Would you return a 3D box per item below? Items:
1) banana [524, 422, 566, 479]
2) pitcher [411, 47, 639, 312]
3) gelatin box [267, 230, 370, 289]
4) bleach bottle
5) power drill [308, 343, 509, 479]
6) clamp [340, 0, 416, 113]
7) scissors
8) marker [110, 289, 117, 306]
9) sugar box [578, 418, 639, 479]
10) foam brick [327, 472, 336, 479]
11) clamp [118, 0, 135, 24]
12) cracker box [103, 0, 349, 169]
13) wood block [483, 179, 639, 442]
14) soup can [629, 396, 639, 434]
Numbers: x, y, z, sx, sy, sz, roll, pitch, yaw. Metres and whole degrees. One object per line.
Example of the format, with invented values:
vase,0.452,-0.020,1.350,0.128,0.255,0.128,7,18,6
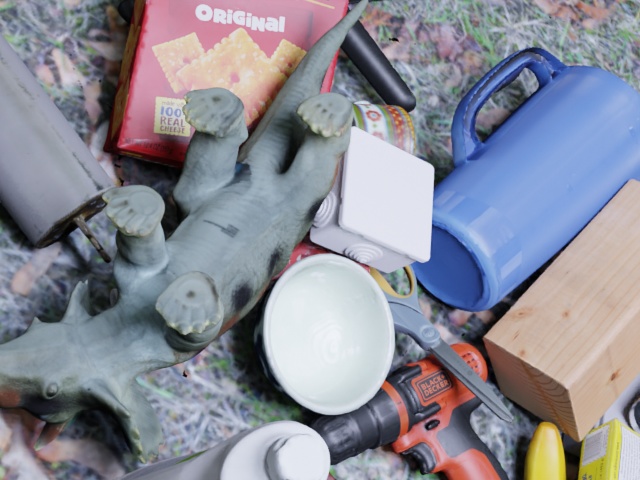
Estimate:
banana,0.213,0.252,0.892,0.198,0.070,0.037,63,22,12
pitcher,0.179,-0.053,0.955,0.149,0.145,0.242,33,56,30
gelatin box,-0.006,0.001,0.879,0.089,0.030,0.073,-1,70,-7
bleach bottle,-0.069,0.160,0.673,0.102,0.251,0.068,-19,80,-31
power drill,0.092,0.192,0.857,0.184,0.057,0.188,-22,82,-31
clamp,0.012,-0.208,0.960,0.209,0.036,0.164,18,56,-29
scissors,0.067,0.079,0.868,0.096,0.016,0.202,-17,54,-18
marker,-0.104,0.040,0.837,0.120,0.020,0.020,-7,75,-29
sugar box,0.292,0.232,0.879,0.176,0.048,0.093,35,45,-13
foam brick,-0.026,0.204,0.796,0.051,0.053,0.078,47,57,-4
clamp,-0.091,-0.193,0.919,0.171,0.039,0.120,33,58,-12
cracker box,-0.070,-0.157,0.860,0.164,0.072,0.214,12,88,-22
wood block,0.247,0.057,0.919,0.206,0.090,0.090,-44,139,-17
soup can,0.322,0.133,0.921,0.102,0.069,0.068,-40,92,-33
